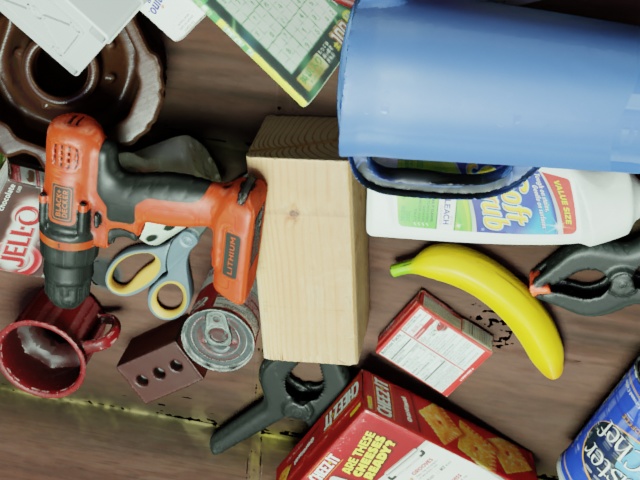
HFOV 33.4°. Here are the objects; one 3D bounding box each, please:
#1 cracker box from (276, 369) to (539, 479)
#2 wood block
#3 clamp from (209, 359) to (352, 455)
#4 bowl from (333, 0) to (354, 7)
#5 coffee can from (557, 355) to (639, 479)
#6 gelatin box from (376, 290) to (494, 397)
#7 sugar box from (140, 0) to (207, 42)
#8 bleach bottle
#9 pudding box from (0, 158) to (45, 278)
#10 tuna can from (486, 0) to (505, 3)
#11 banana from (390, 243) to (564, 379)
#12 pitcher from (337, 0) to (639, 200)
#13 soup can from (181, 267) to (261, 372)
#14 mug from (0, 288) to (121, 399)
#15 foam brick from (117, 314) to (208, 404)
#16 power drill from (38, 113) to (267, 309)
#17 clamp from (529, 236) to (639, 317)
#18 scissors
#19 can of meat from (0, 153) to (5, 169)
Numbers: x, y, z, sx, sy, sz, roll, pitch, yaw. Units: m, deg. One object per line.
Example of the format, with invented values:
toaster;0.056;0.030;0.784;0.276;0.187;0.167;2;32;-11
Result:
cracker box;0.086;0.242;1.069;0.213;0.072;0.164;29;118;-18
wood block;-0.006;0.002;0.956;0.091;0.090;0.206;3;121;10
clamp;-0.012;0.170;1.086;0.164;0.036;0.210;19;125;-4
bowl;0.045;-0.236;0.801;0.162;0.055;0.162;15;161;5
coffee can;0.302;0.190;0.999;0.103;0.102;0.140;25;121;-4
gelatin box;0.110;0.100;1.026;0.089;0.030;0.073;33;122;-9
sugar box;-0.154;-0.241;0.840;0.048;0.093;0.176;-37;107;28
bleach bottle;0.167;-0.047;0.910;0.251;0.068;0.102;2;107;5
pudding box;-0.272;-0.018;1.004;0.089;0.039;0.114;13;126;-33
tuna can;0.120;-0.158;0.870;0.086;0.033;0.086;5;122;8
banana;0.163;0.057;0.990;0.197;0.037;0.070;35;137;-9
pitcher;0.134;-0.107;0.807;0.243;0.149;0.145;7;82;3
soup can;-0.084;0.066;1.000;0.068;0.102;0.068;5;121;8
mug;-0.253;0.095;1.062;0.117;0.081;0.093;-10;118;16
foam brick;-0.155;0.120;1.075;0.078;0.051;0.053;-26;112;23
power drill;-0.145;-0.004;0.894;0.187;0.057;0.184;12;123;3
clamp;0.277;0.037;0.953;0.172;0.039;0.120;-15;110;24
scissors;-0.120;0.015;1.028;0.202;0.016;0.096;-27;114;24
can of meat;-0.331;-0.100;0.978;0.084;0.057;0.102;23;122;-6
